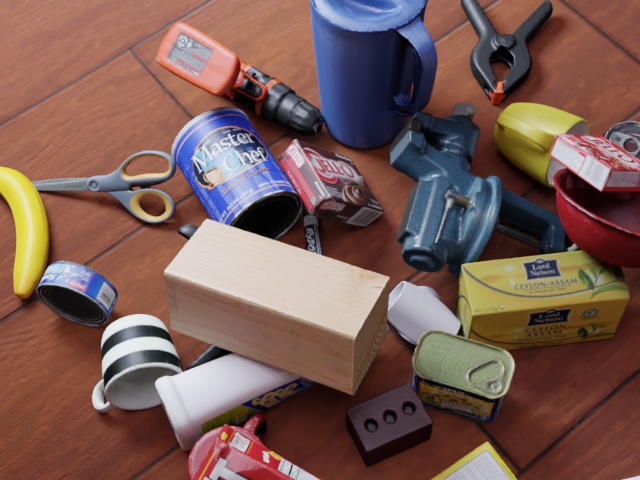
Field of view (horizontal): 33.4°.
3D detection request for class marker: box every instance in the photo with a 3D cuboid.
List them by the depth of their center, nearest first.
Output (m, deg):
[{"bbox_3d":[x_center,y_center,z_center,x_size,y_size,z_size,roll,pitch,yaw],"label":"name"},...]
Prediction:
[{"bbox_3d":[-0.008,0.002,1.249,0.020,0.020,0.121,-6,60,-2],"label":"marker"}]

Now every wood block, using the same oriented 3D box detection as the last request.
[{"bbox_3d":[-0.043,0.065,1.072,0.206,0.090,0.090,17,45,18],"label":"wood block"}]

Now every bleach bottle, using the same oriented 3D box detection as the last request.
[{"bbox_3d":[-0.043,0.135,1.122,0.250,0.102,0.068,-24,67,-12],"label":"bleach bottle"}]

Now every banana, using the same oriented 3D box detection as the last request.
[{"bbox_3d":[-0.356,-0.021,1.266,0.069,0.037,0.198,-32,61,3],"label":"banana"}]

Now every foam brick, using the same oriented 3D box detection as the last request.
[{"bbox_3d":[0.072,0.193,1.114,0.078,0.051,0.053,-23,62,-12],"label":"foam brick"}]

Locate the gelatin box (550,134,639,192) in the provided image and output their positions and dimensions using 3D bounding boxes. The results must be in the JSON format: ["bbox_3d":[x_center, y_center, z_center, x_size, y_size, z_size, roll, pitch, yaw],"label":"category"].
[{"bbox_3d":[0.303,-0.084,1.148,0.073,0.030,0.089,-1,31,-33],"label":"gelatin box"}]

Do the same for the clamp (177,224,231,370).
[{"bbox_3d":[-0.058,0.070,1.184,0.210,0.036,0.164,4,88,-9],"label":"clamp"}]

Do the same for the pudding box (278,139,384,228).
[{"bbox_3d":[0.013,-0.063,1.237,0.039,0.113,0.090,-41,61,22],"label":"pudding box"}]

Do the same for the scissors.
[{"bbox_3d":[-0.256,-0.051,1.282,0.202,0.016,0.096,-16,101,21],"label":"scissors"}]

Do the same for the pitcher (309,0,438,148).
[{"bbox_3d":[0.060,-0.209,1.241,0.145,0.243,0.149,4,60,4],"label":"pitcher"}]

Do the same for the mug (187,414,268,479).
[{"bbox_3d":[-0.083,0.229,1.079,0.093,0.081,0.117,24,63,15],"label":"mug"}]

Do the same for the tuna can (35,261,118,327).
[{"bbox_3d":[-0.269,0.060,1.184,0.086,0.086,0.033,15,59,10],"label":"tuna can"}]

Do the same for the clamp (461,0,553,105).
[{"bbox_3d":[0.246,-0.253,1.381,0.120,0.039,0.171,-3,65,6],"label":"clamp"}]

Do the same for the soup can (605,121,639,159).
[{"bbox_3d":[0.354,-0.081,1.238,0.068,0.102,0.068,-1,59,1],"label":"soup can"}]

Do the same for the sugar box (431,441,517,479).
[{"bbox_3d":[0.123,0.289,1.060,0.176,0.048,0.093,-31,63,-12],"label":"sugar box"}]

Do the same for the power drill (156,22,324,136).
[{"bbox_3d":[-0.097,-0.188,1.275,0.185,0.187,0.057,30,94,20],"label":"power drill"}]

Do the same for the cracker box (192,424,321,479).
[{"bbox_3d":[-0.040,0.297,0.984,0.213,0.072,0.164,30,91,2],"label":"cracker box"}]

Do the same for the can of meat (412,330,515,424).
[{"bbox_3d":[0.147,0.146,1.120,0.102,0.084,0.057,16,61,11],"label":"can of meat"}]

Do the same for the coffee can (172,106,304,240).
[{"bbox_3d":[-0.097,-0.071,1.246,0.102,0.103,0.140,-27,62,-14],"label":"coffee can"}]

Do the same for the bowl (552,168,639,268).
[{"bbox_3d":[0.313,-0.017,1.120,0.162,0.055,0.162,13,26,-7],"label":"bowl"}]
